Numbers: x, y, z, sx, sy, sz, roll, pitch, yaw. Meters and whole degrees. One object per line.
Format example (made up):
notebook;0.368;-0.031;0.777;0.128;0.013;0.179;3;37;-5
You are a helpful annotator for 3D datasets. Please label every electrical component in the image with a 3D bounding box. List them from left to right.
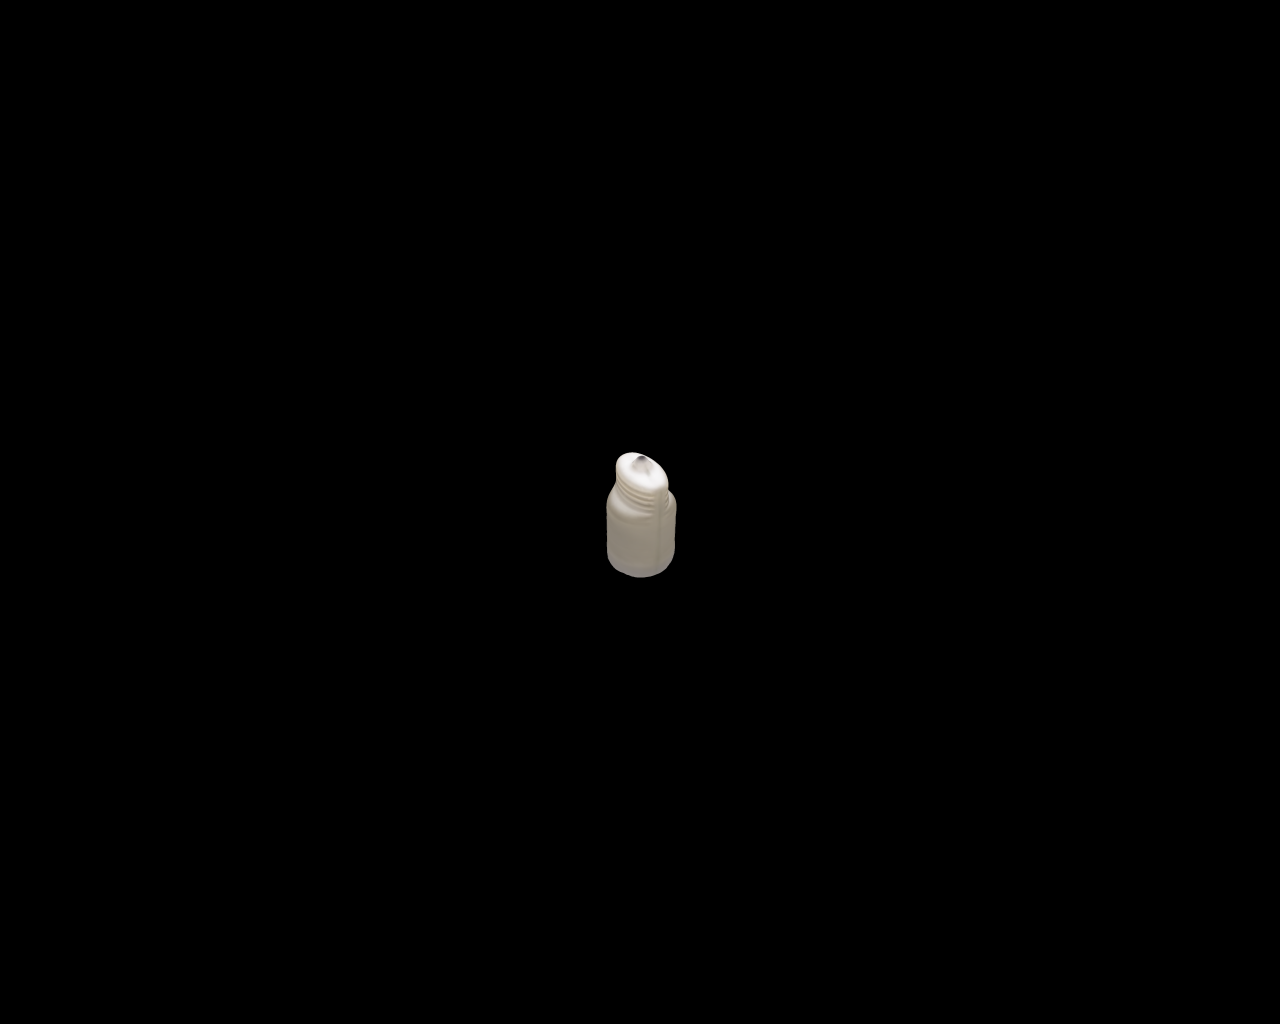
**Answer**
electrical component;0.001;-0.003;0.650;0.043;0.080;0.043;0;40;0
